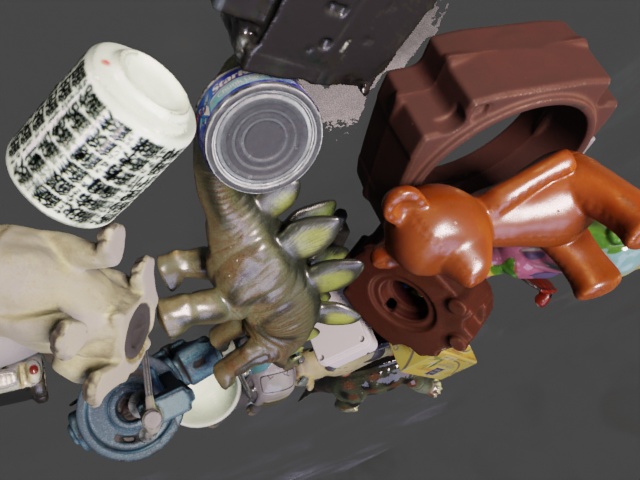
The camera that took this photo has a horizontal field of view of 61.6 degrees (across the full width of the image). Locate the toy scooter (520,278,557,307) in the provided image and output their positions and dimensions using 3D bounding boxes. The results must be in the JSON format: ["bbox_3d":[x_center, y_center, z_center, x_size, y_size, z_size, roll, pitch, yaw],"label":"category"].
[{"bbox_3d":[0.306,0.011,0.738,0.075,0.135,0.184,4,142,-41],"label":"toy scooter"}]

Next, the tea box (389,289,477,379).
[{"bbox_3d":[0.156,0.139,0.772,0.068,0.098,0.169,-32,149,20],"label":"tea box"}]

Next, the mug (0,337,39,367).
[{"bbox_3d":[-0.300,0.073,0.494,0.107,0.081,0.109,-2,139,-52],"label":"mug"}]

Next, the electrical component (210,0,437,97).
[{"bbox_3d":[0.002,-0.153,0.320,0.134,0.058,0.115,0,144,-36],"label":"electrical component"}]

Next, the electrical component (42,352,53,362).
[{"bbox_3d":[-0.277,0.121,0.626,0.078,0.045,0.102,11,145,-1],"label":"electrical component"}]

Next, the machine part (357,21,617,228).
[{"bbox_3d":[0.148,-0.091,0.501,0.201,0.087,0.200,-11,151,-16],"label":"machine part"}]

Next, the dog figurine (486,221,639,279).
[{"bbox_3d":[0.234,0.009,0.625,0.219,0.108,0.191,-20,-170,2],"label":"dog figurine"}]

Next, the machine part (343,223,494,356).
[{"bbox_3d":[0.105,0.059,0.625,0.056,0.179,0.179,-46,168,-35],"label":"machine part"}]

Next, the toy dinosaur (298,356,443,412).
[{"bbox_3d":[0.101,0.258,1.064,0.405,0.131,0.192,-24,140,13],"label":"toy dinosaur"}]

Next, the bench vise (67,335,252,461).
[{"bbox_3d":[-0.184,0.179,0.631,0.224,0.128,0.241,-17,178,-23],"label":"bench vise"}]

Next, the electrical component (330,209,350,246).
[{"bbox_3d":[-0.001,-0.002,0.620,0.063,0.021,0.094,-10,151,-21],"label":"electrical component"}]

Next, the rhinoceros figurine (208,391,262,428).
[{"bbox_3d":[-0.178,0.273,0.929,0.190,0.073,0.112,-6,150,-27],"label":"rhinoceros figurine"}]

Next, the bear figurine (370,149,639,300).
[{"bbox_3d":[0.149,-0.003,0.434,0.196,0.132,0.120,-18,147,-19],"label":"bear figurine"}]

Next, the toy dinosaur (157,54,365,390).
[{"bbox_3d":[-0.062,0.029,0.543,0.199,0.105,0.470,-21,144,-3],"label":"toy dinosaur"}]

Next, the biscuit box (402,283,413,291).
[{"bbox_3d":[0.139,0.059,0.786,0.063,0.059,0.202,-28,152,12],"label":"biscuit box"}]

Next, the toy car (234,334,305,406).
[{"bbox_3d":[-0.088,0.208,0.847,0.109,0.103,0.161,-6,147,-26],"label":"toy car"}]

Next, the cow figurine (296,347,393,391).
[{"bbox_3d":[0.026,0.203,0.937,0.195,0.085,0.127,-27,158,15],"label":"cow figurine"}]

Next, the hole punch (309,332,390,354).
[{"bbox_3d":[0.045,0.125,0.831,0.142,0.092,0.116,-19,-178,-10],"label":"hole punch"}]

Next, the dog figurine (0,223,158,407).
[{"bbox_3d":[-0.242,0.046,0.423,0.191,0.121,0.172,9,140,7],"label":"dog figurine"}]

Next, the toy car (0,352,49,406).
[{"bbox_3d":[-0.341,0.156,0.588,0.073,0.056,0.202,-8,166,-28],"label":"toy car"}]
